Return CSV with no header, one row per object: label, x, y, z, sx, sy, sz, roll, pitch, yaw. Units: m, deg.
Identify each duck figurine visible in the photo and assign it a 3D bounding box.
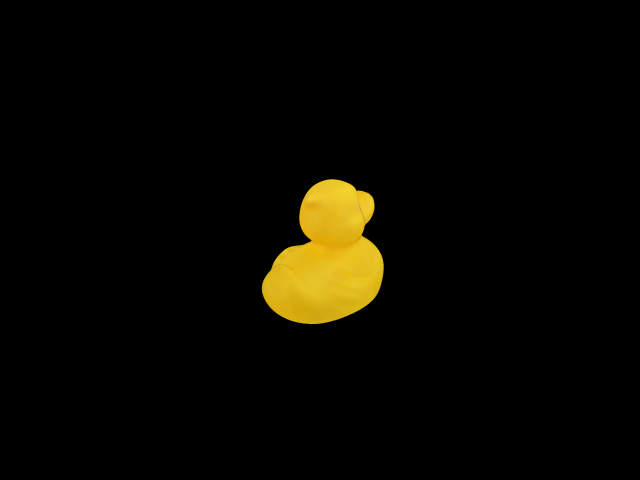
duck figurine,0.004,0.001,0.400,0.077,0.086,0.105,24,38,35
